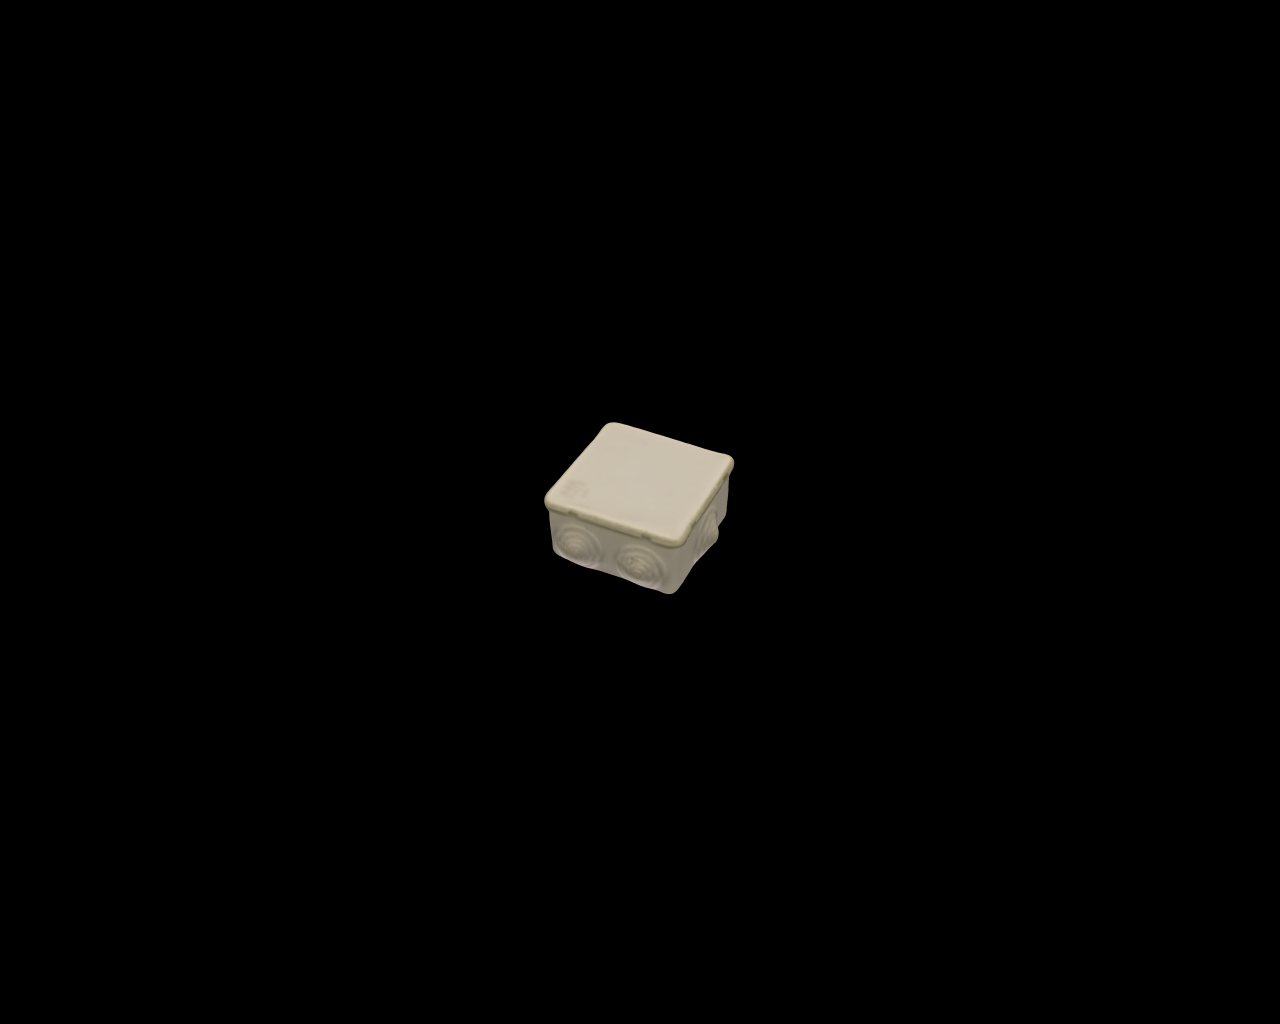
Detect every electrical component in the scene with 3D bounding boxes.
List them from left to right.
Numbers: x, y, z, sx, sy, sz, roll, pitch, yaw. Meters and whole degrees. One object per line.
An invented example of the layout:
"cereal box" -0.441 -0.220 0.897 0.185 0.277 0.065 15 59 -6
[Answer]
"electrical component" 0.001 -0.003 0.650 0.100 0.048 0.100 18 44 19
